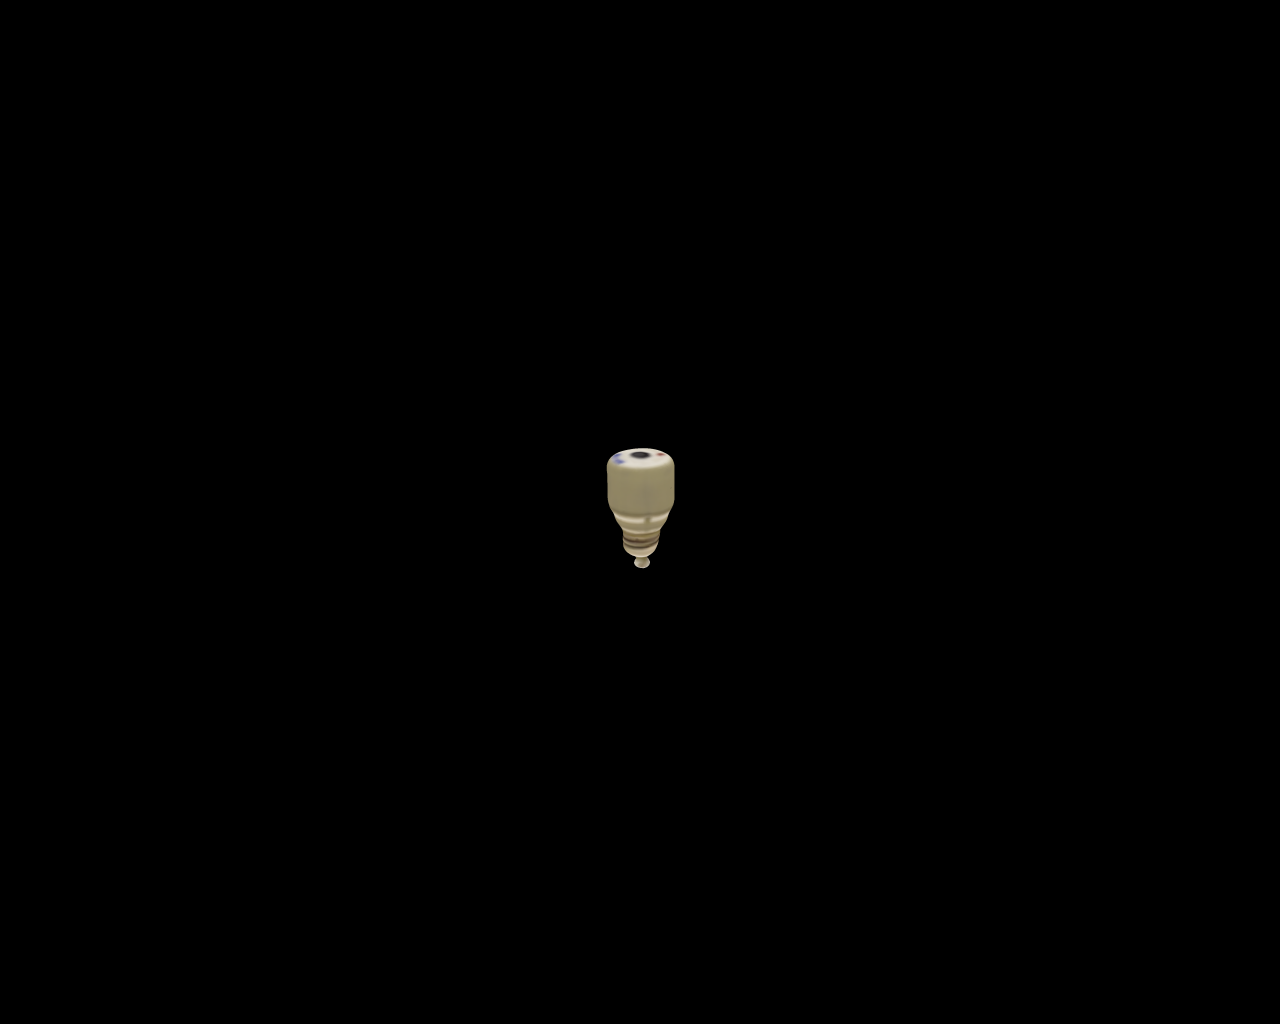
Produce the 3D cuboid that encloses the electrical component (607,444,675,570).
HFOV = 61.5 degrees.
[{"bbox_3d":[0.001,-0.003,0.650,0.040,0.078,0.040,0,22,0],"label":"electrical component"}]
